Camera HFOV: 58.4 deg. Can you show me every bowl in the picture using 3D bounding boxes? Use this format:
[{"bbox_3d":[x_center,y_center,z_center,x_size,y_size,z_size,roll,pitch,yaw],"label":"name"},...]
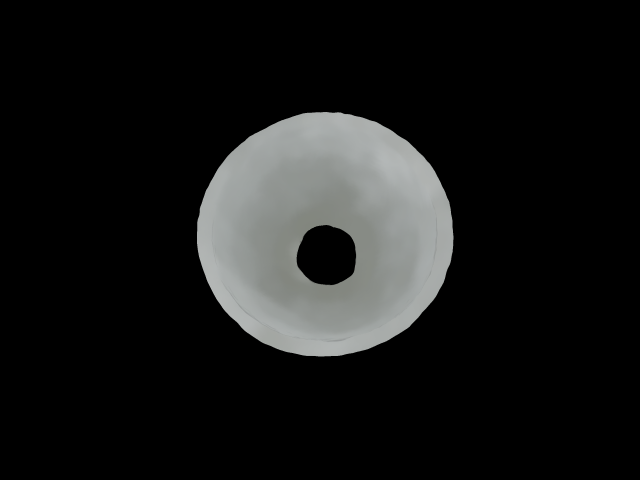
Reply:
[{"bbox_3d":[0.004,0.001,0.400,0.167,0.075,0.167,0,72,0],"label":"bowl"}]
